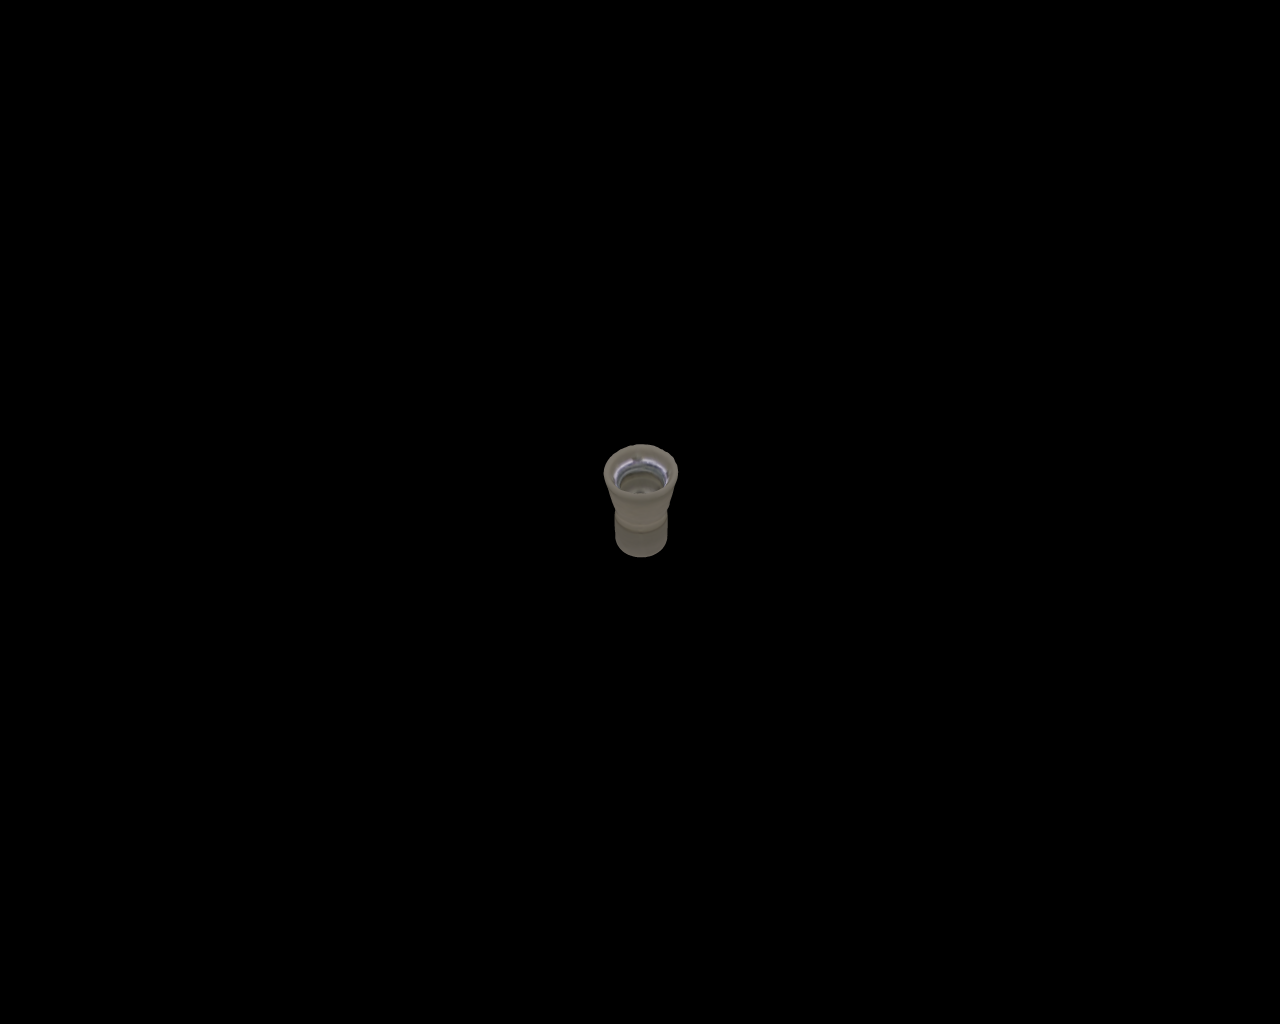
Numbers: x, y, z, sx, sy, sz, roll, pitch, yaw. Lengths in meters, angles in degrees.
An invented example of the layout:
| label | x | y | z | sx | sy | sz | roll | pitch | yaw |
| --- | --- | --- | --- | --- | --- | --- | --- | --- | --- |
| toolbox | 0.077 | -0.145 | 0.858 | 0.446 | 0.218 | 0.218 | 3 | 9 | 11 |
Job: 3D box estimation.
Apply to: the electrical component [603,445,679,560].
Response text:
| label | x | y | z | sx | sy | sz | roll | pitch | yaw |
| --- | --- | --- | --- | --- | --- | --- | --- | --- | --- |
| electrical component | 0.001 | -0.003 | 0.650 | 0.044 | 0.044 | 0.065 | 0 | -45 | 0 |
